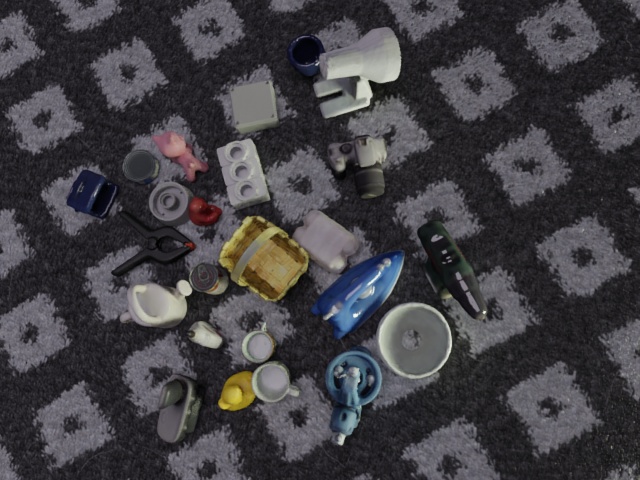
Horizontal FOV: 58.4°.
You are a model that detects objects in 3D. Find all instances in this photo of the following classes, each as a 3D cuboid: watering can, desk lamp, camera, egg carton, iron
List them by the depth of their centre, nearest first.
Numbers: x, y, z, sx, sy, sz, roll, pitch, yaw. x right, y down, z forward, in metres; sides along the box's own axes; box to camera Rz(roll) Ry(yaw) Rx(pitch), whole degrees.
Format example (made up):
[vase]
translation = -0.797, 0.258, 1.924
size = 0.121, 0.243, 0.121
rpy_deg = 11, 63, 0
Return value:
[iron]
translation = 0.097, 0.103, 1.290
size = 0.258, 0.141, 0.118
rpy_deg = -44, 79, -3
[watering can]
translation = -0.377, 0.143, 1.304
size = 0.101, 0.194, 0.173
rpy_deg = 42, 87, 11
[desk lamp]
translation = 0.082, -0.390, 1.339
size = 0.203, 0.213, 0.118
rpy_deg = -19, 79, 3
[egg carton]
translation = 0.012, 0.005, 1.352
size = 0.150, 0.069, 0.107
rpy_deg = 35, 85, 10
[camera]
translation = 0.095, -0.170, 1.358
size = 0.143, 0.101, 0.137
rpy_deg = -10, 79, 4

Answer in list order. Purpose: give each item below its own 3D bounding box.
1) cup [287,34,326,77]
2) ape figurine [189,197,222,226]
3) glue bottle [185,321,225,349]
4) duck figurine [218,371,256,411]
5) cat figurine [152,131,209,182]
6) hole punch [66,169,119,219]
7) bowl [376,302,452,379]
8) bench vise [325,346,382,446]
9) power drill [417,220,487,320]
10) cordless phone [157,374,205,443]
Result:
[cup]
translation = -0.017, -0.445, 1.419
size = 0.117, 0.095, 0.092
rpy_deg = 12, 82, 8
[ape figurine]
translation = -0.287, -0.073, 1.384
size = 0.076, 0.092, 0.078
rpy_deg = -30, 78, 0
[glue bottle]
translation = -0.270, 0.214, 1.292
size = 0.078, 0.173, 0.037
rpy_deg = 32, 85, 10
[duck figurine]
translation = -0.189, 0.347, 1.306
size = 0.104, 0.086, 0.077
rpy_deg = -44, 79, -3
[cat figurine]
translation = -0.345, -0.215, 1.401
size = 0.067, 0.118, 0.127
rpy_deg = -43, 79, -2
[hole punch]
translation = -0.576, -0.116, 1.422
size = 0.101, 0.091, 0.109
rpy_deg = 22, 83, 9
[bowl]
translation = 0.209, 0.225, 1.292
size = 0.167, 0.075, 0.167
rpy_deg = -1, 80, 6
[bench vise]
translation = 0.072, 0.332, 1.213
size = 0.121, 0.220, 0.207
rpy_deg = -4, 80, 6
[power drill]
translation = 0.283, 0.071, 1.243
size = 0.075, 0.208, 0.229
rpy_deg = -28, 79, 1
[cordless phone]
translation = -0.333, 0.376, 1.265
size = 0.094, 0.185, 0.148
rpy_deg = 9, 81, 8
